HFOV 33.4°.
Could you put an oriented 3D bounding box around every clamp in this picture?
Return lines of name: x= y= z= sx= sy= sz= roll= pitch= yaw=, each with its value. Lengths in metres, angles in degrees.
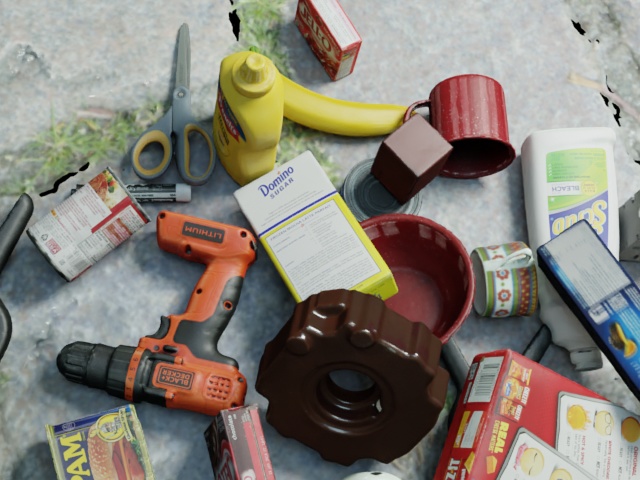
clamp: x=-0.339 y=0.053 z=1.025 sx=0.164 sy=0.036 sz=0.210 roll=-16 pitch=76 yaw=-13
clamp: x=0.177 y=0.156 z=1.056 sx=0.120 sy=0.039 sz=0.171 roll=-6 pitch=77 yaw=6

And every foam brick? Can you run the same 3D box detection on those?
foam brick: x=0.091 y=-0.081 z=1.072 sx=0.051 sy=0.078 sz=0.053 roll=-40 pitch=81 yaw=-17

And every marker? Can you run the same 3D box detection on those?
marker: x=-0.193 y=-0.048 z=1.090 sx=0.121 sy=0.020 sz=0.020 roll=-1 pitch=71 yaw=-8

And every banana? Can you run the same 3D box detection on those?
banana: x=0.005 y=-0.148 z=1.142 sx=0.198 sy=0.037 sz=0.069 roll=23 pitch=71 yaw=1

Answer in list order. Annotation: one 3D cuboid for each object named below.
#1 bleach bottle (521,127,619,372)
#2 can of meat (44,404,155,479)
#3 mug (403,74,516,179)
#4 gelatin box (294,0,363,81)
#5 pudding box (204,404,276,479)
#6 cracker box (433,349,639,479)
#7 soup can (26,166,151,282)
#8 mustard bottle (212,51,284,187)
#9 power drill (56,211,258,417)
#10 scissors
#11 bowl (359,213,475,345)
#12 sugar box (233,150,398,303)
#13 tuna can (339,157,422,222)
bleach bottle: x=0.271 y=0.010 z=1.111 sx=0.102 sy=0.068 sz=0.251 roll=-3 pitch=73 yaw=-3
can of meat: x=-0.199 y=0.209 z=0.981 sx=0.083 sy=0.057 sz=0.102 roll=-14 pitch=73 yaw=-15
mug: x=0.145 y=-0.121 z=1.126 sx=0.117 sy=0.093 sz=0.081 roll=1 pitch=66 yaw=-3
gelatin box: x=0.007 y=-0.227 z=1.150 sx=0.030 sy=0.073 sz=0.089 roll=-28 pitch=77 yaw=-15
pudding box: x=-0.072 y=0.204 z=0.968 sx=0.039 sy=0.114 sz=0.090 roll=-10 pitch=73 yaw=-16
cracker box: x=0.218 y=0.220 z=0.996 sx=0.213 sy=0.072 sz=0.164 roll=27 pitch=70 yaw=-19
soup can: x=-0.225 y=-0.015 z=1.040 sx=0.102 sy=0.068 sz=0.068 roll=-39 pitch=80 yaw=-7
mustard bottle: x=-0.070 y=-0.129 z=1.042 sx=0.058 sy=0.192 sz=0.096 roll=-15 pitch=74 yaw=-13
power drill: x=-0.146 y=0.070 z=1.036 sx=0.184 sy=0.057 sz=0.187 roll=13 pitch=71 yaw=2
scissors: x=-0.163 y=-0.140 z=1.123 sx=0.096 sy=0.016 sz=0.202 roll=-15 pitch=64 yaw=-6
bowl: x=0.075 y=0.056 z=1.056 sx=0.162 sy=0.055 sz=0.162 roll=-6 pitch=61 yaw=10
sugar box: x=-0.007 y=0.001 z=1.048 sx=0.093 sy=0.048 sz=0.176 roll=-29 pitch=54 yaw=-3
tuna can: x=0.063 y=-0.043 z=1.115 sx=0.086 sy=0.034 sz=0.086 roll=2 pitch=71 yaw=-7
